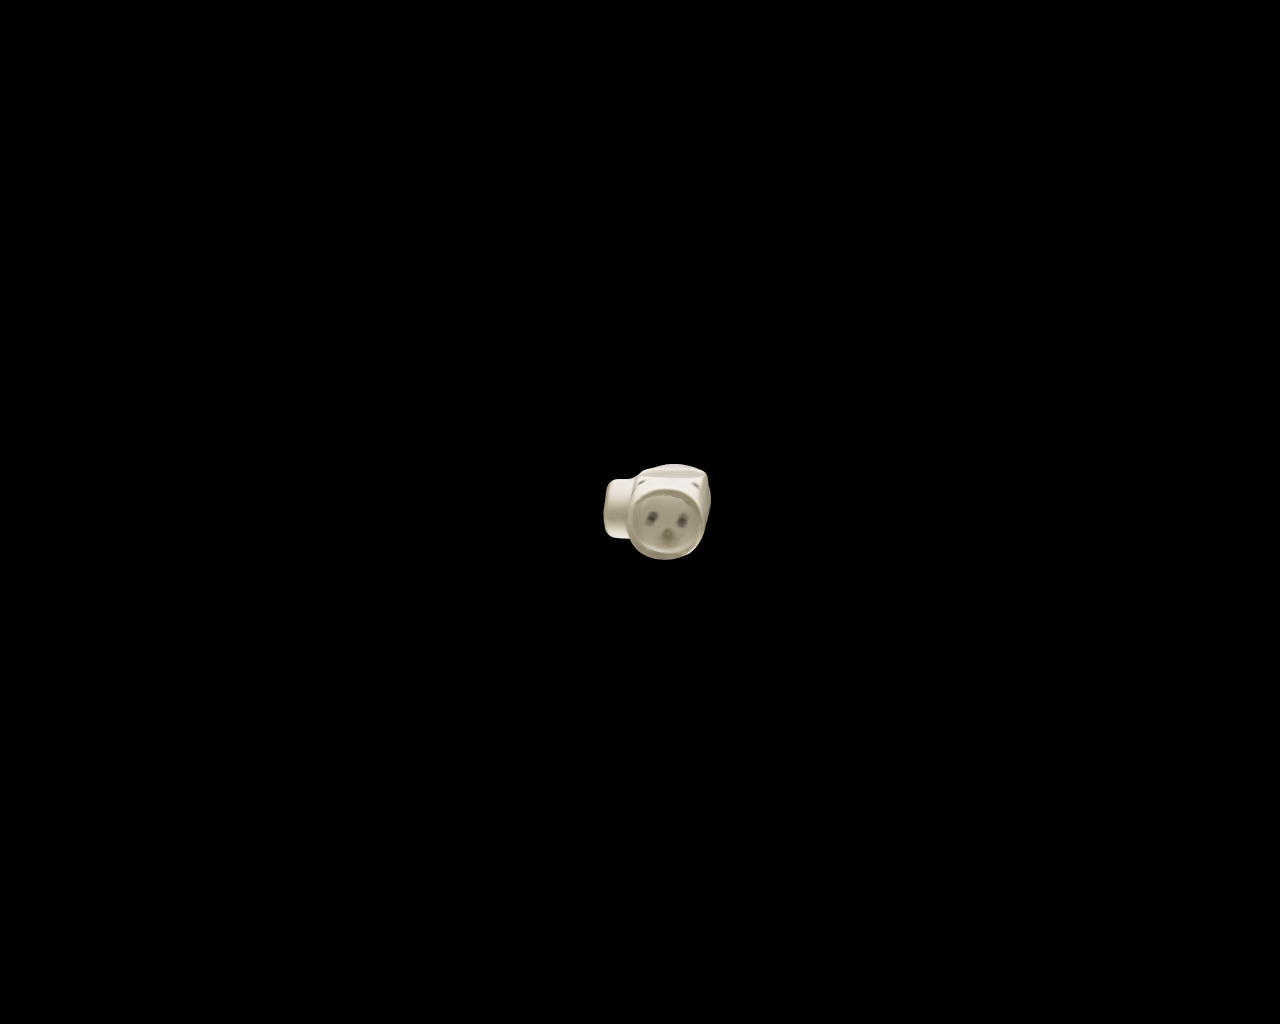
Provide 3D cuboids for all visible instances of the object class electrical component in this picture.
[{"bbox_3d":[0.001,-0.003,0.650,0.079,0.043,0.077,2,14,7],"label":"electrical component"}]
